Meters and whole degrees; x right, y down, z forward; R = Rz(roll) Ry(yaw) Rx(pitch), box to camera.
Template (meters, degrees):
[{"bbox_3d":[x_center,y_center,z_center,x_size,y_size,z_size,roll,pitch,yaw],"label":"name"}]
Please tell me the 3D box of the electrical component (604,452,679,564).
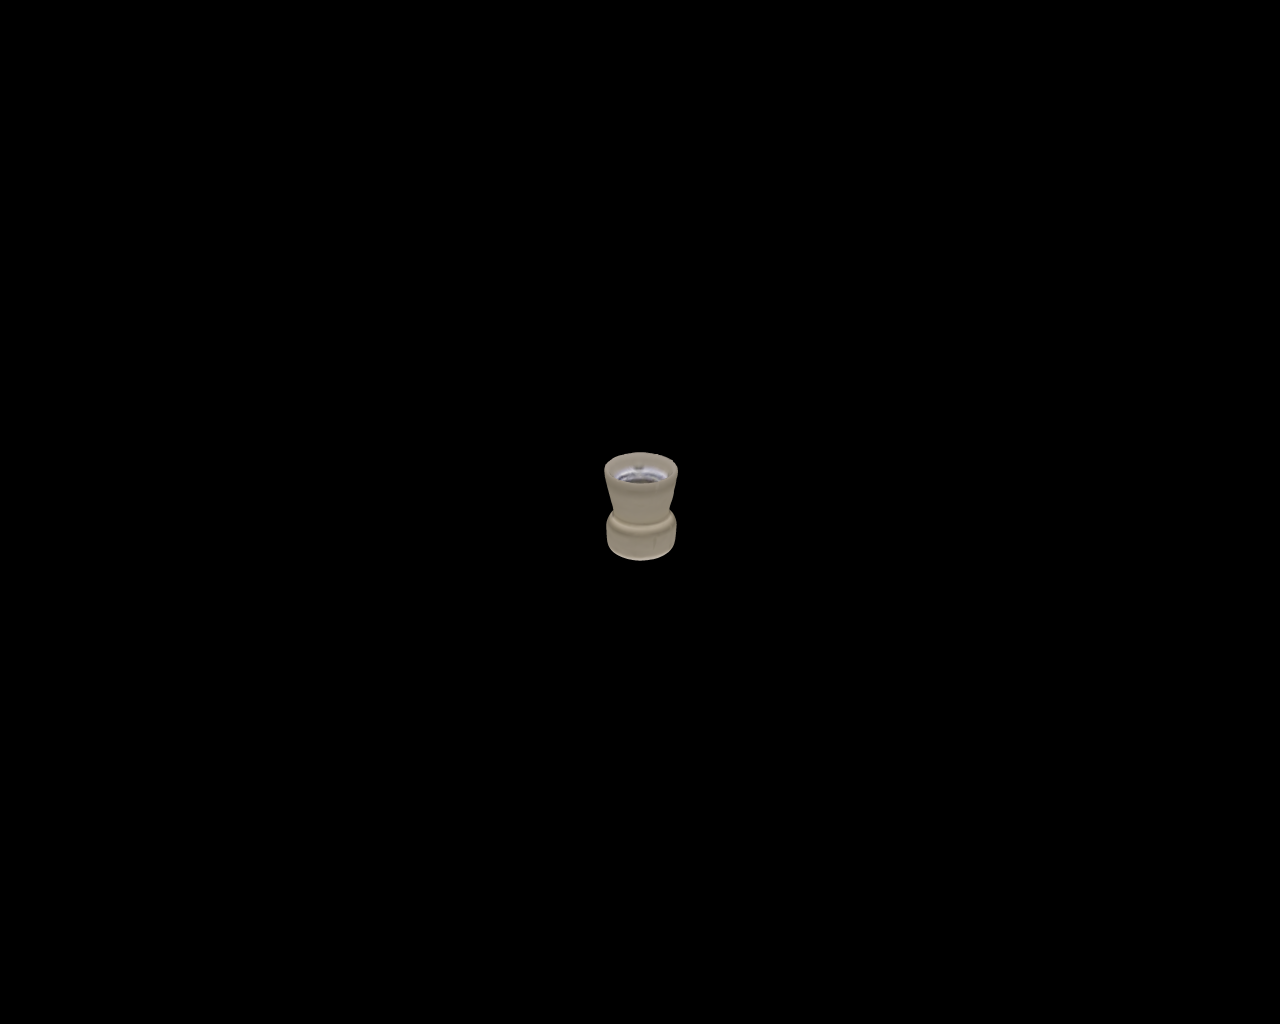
[{"bbox_3d":[0.001,-0.003,0.650,0.045,0.055,0.045,0,28,0],"label":"electrical component"}]
